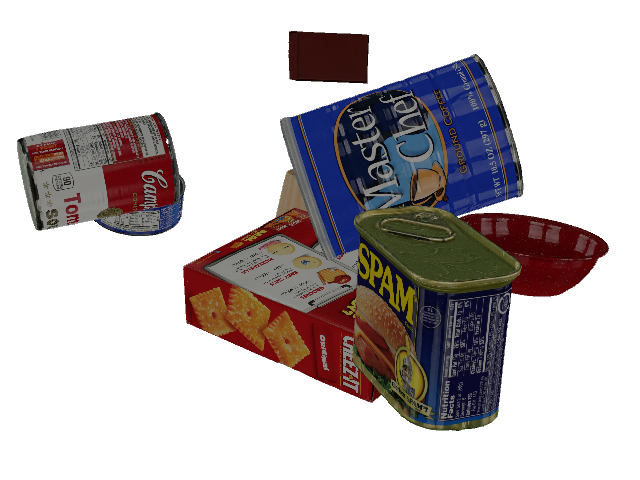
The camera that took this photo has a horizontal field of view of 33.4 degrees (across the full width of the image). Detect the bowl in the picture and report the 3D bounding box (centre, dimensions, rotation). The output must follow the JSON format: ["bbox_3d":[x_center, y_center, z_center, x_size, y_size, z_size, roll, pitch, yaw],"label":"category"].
[{"bbox_3d":[0.217,0.018,1.125,0.162,0.055,0.162,6,17,-2],"label":"bowl"}]

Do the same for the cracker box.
[{"bbox_3d":[0.007,0.052,0.974,0.214,0.072,0.163,20,32,33],"label":"cracker box"}]

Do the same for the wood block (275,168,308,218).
[{"bbox_3d":[-0.008,0.019,1.291,0.090,0.206,0.090,21,21,17],"label":"wood block"}]

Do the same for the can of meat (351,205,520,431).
[{"bbox_3d":[0.055,0.038,0.550,0.057,0.084,0.102,-6,23,-20],"label":"can of meat"}]

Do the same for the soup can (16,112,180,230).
[{"bbox_3d":[-0.158,-0.049,0.760,0.102,0.068,0.069,-13,4,-18],"label":"soup can"}]

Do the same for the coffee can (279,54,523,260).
[{"bbox_3d":[0.054,-0.056,0.729,0.140,0.103,0.103,-18,-1,2],"label":"coffee can"}]

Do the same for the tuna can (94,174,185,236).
[{"bbox_3d":[-0.167,-0.039,0.973,0.086,0.034,0.086,7,32,-5],"label":"tuna can"}]

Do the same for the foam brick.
[{"bbox_3d":[0.008,-0.193,1.124,0.078,0.051,0.053,1,11,-11],"label":"foam brick"}]
